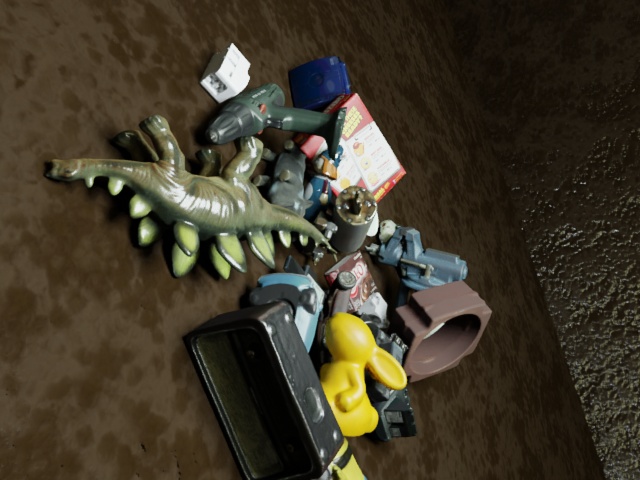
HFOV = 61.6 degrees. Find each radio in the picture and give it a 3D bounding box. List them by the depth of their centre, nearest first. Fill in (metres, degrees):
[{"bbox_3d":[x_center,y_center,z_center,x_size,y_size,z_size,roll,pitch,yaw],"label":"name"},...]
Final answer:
[{"bbox_3d":[-0.069,0.201,0.703,0.073,0.131,0.229,-32,100,-61],"label":"radio"}]

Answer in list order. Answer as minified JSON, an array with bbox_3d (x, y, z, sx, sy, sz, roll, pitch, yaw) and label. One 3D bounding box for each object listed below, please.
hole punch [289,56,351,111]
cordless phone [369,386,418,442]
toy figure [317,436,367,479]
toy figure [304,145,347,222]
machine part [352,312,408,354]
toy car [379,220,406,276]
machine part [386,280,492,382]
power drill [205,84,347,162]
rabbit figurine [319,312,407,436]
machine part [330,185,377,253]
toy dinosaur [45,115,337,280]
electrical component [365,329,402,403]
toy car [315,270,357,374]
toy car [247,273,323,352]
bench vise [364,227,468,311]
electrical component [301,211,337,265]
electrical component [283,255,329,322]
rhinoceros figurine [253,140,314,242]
[{"bbox_3d":[0.001,-0.325,1.151,0.092,0.116,0.142,13,61,-46],"label":"hole punch"},{"bbox_3d":[0.123,0.267,1.010,0.184,0.089,0.146,-92,168,-45],"label":"cordless phone"},{"bbox_3d":[0.033,0.372,0.820,0.180,0.082,0.089,57,21,-13],"label":"toy figure"},{"bbox_3d":[0.005,-0.109,1.013,0.057,0.064,0.154,10,99,-57],"label":"toy figure"},{"bbox_3d":[0.111,0.184,1.029,0.039,0.139,0.084,-39,118,-13],"label":"machine part"},{"bbox_3d":[0.206,0.038,1.319,0.201,0.056,0.073,55,27,-26],"label":"toy car"},{"bbox_3d":[0.237,0.187,1.108,0.201,0.200,0.087,-11,42,-24],"label":"machine part"},{"bbox_3d":[-0.063,-0.193,0.910,0.232,0.207,0.085,-71,168,-57],"label":"power drill"},{"bbox_3d":[0.045,0.197,0.801,0.122,0.162,0.173,121,-24,-82],"label":"rabbit figurine"},{"bbox_3d":[0.059,-0.036,1.020,0.243,0.079,0.079,98,-17,-72],"label":"machine part"},{"bbox_3d":[-0.138,-0.045,0.763,0.471,0.105,0.198,6,75,-44],"label":"toy dinosaur"},{"bbox_3d":[0.078,0.220,0.928,0.058,0.134,0.115,46,37,-32],"label":"electrical component"},{"bbox_3d":[0.024,0.144,0.938,0.053,0.089,0.202,16,48,1],"label":"toy car"},{"bbox_3d":[-0.050,0.136,0.807,0.102,0.109,0.161,52,39,-60],"label":"toy car"},{"bbox_3d":[0.200,0.099,1.190,0.129,0.224,0.240,-35,137,-75],"label":"bench vise"},{"bbox_3d":[-0.001,-0.004,0.971,0.045,0.102,0.078,30,42,3],"label":"electrical component"},{"bbox_3d":[-0.037,0.082,0.908,0.119,0.048,0.075,49,36,-31],"label":"electrical component"},{"bbox_3d":[-0.061,-0.086,0.953,0.112,0.073,0.190,49,33,-50],"label":"rhinoceros figurine"}]
